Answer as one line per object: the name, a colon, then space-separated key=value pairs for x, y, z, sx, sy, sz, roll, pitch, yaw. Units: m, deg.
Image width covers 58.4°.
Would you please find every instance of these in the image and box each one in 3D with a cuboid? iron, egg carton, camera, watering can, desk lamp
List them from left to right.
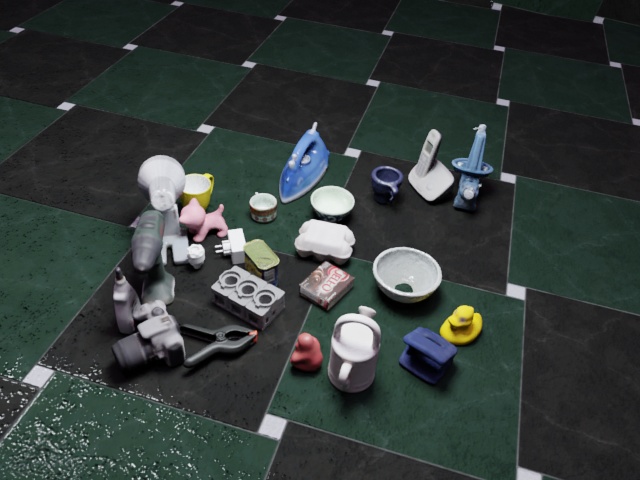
camera: x=-0.371 y=0.206 z=1.211 sx=0.137 sy=0.101 sz=0.142 roll=-22 pitch=49 yaw=-26
desk lamp: x=-0.387 y=-0.078 z=1.435 sx=0.118 sy=0.214 sz=0.203 roll=-8 pitch=44 yaw=-13
iron: x=-0.055 y=-0.233 z=1.687 sx=0.118 sy=0.141 sz=0.258 roll=16 pitch=44 yaw=12
egg carton: x=0.014 y=0.005 z=1.488 sx=0.150 sy=0.069 sz=0.107 roll=11 pitch=43 yaw=7
watering can: x=0.072 y=0.212 z=1.176 sx=0.101 sy=0.194 sz=0.172 roll=0 pitch=43 yaw=-4

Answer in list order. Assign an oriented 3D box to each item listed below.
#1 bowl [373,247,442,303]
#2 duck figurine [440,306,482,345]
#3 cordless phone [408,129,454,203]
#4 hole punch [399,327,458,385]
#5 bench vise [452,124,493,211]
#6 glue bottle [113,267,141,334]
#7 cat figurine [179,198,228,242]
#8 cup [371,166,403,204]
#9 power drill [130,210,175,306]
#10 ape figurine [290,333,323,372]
bowl: x=0.209 y=0.098 z=1.401 sx=0.167 sy=0.075 sz=0.167 roll=3 pitch=43 yaw=-2
duck figurine: x=0.329 y=0.185 z=1.309 sx=0.105 sy=0.086 sz=0.077 roll=-17 pitch=47 yaw=-22
cordless phone: x=0.335 y=-0.216 z=1.672 sx=0.094 sy=0.185 sz=0.147 roll=-17 pitch=47 yaw=-22
hole punch: x=0.236 y=0.236 z=1.241 sx=0.108 sy=0.091 sz=0.101 roll=29 pitch=48 yaw=25
bench vise: x=0.451 y=-0.205 z=1.645 sx=0.121 sy=0.220 sz=0.207 roll=0 pitch=43 yaw=-5
glue bottle: x=-0.424 y=0.124 z=1.243 sx=0.037 sy=0.173 sz=0.078 roll=2 pitch=43 yaw=-2
cat figurine: x=-0.307 y=-0.059 z=1.493 sx=0.128 sy=0.118 sz=0.067 roll=-16 pitch=46 yaw=-21
cup: x=0.194 y=-0.144 z=1.647 sx=0.092 sy=0.095 sz=0.117 roll=-9 pitch=44 yaw=-15
power drill: x=-0.380 y=0.051 z=1.300 sx=0.076 sy=0.208 sz=0.229 roll=-4 pitch=43 yaw=-9
ape figurine: x=-0.029 y=0.233 z=1.220 sx=0.078 sy=0.092 sz=0.076 roll=-26 pitch=51 yaw=-29
